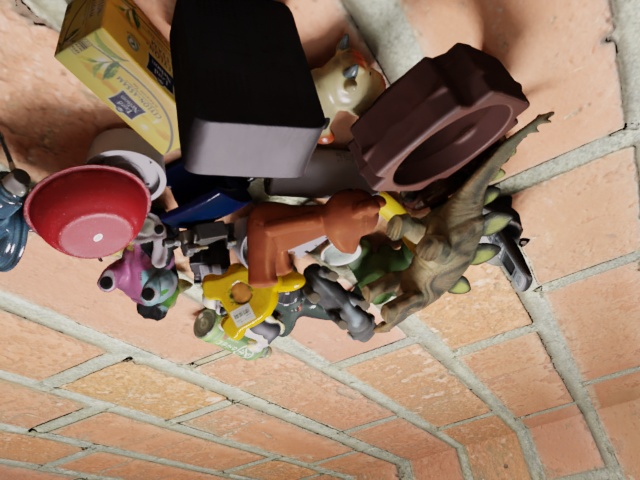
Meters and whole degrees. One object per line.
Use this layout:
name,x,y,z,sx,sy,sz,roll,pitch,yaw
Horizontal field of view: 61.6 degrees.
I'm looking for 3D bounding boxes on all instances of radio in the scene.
radio,-0.081,-0.170,0.562,0.131,0.230,0.073,2,143,-23

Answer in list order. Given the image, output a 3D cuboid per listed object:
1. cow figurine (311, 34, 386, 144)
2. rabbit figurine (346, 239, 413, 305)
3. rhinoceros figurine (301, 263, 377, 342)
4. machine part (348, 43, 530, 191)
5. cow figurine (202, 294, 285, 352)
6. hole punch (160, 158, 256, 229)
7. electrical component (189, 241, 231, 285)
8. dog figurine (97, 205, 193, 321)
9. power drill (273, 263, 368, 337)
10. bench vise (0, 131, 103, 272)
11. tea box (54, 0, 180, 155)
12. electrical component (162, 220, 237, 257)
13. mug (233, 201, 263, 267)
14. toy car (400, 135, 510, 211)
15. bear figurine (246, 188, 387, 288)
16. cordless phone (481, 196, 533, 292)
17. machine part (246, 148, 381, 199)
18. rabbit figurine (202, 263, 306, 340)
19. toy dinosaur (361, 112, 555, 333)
cow figurine,-0.013,-0.184,0.684,0.195,0.085,0.127,-9,151,0
rabbit figurine,0.157,0.052,1.018,0.170,0.121,0.159,-33,133,7
rhinoceros figurine,0.036,0.124,1.004,0.190,0.073,0.112,44,167,-19
machine part,0.152,-0.152,0.702,0.201,0.087,0.201,-37,161,36
cow figurine,-0.153,0.146,1.068,0.167,0.068,0.098,41,136,-16
hole punch,-0.171,-0.062,0.809,0.142,0.092,0.115,-25,145,15
electrical component,-0.195,0.029,0.960,0.075,0.048,0.119,-3,145,-11
dog figurine,-0.281,0.043,0.917,0.109,0.191,0.219,9,173,2
power drill,-0.008,0.127,1.112,0.207,0.086,0.231,0,141,-21
bench vise,-0.427,-0.032,0.771,0.223,0.129,0.240,-42,155,24
tea box,-0.207,-0.191,0.613,0.068,0.098,0.169,-22,144,16
electrical component,-0.176,0.000,0.814,0.078,0.045,0.102,-21,174,37
mug,-0.107,-0.012,0.883,0.081,0.107,0.109,4,103,-29
toy car,0.216,-0.104,0.870,0.089,0.053,0.202,15,136,-35
bear figurine,-0.002,-0.006,0.773,0.196,0.131,0.120,-2,-170,10
cordless phone,0.327,0.026,0.961,0.089,0.184,0.146,-12,144,-5
machine part,0.004,-0.099,0.804,0.243,0.079,0.079,3,142,-15
rabbit figurine,-0.116,0.081,0.958,0.162,0.122,0.173,-38,175,-1
toy dinosaur,0.204,-0.001,0.864,0.198,0.105,0.470,-7,137,-36
